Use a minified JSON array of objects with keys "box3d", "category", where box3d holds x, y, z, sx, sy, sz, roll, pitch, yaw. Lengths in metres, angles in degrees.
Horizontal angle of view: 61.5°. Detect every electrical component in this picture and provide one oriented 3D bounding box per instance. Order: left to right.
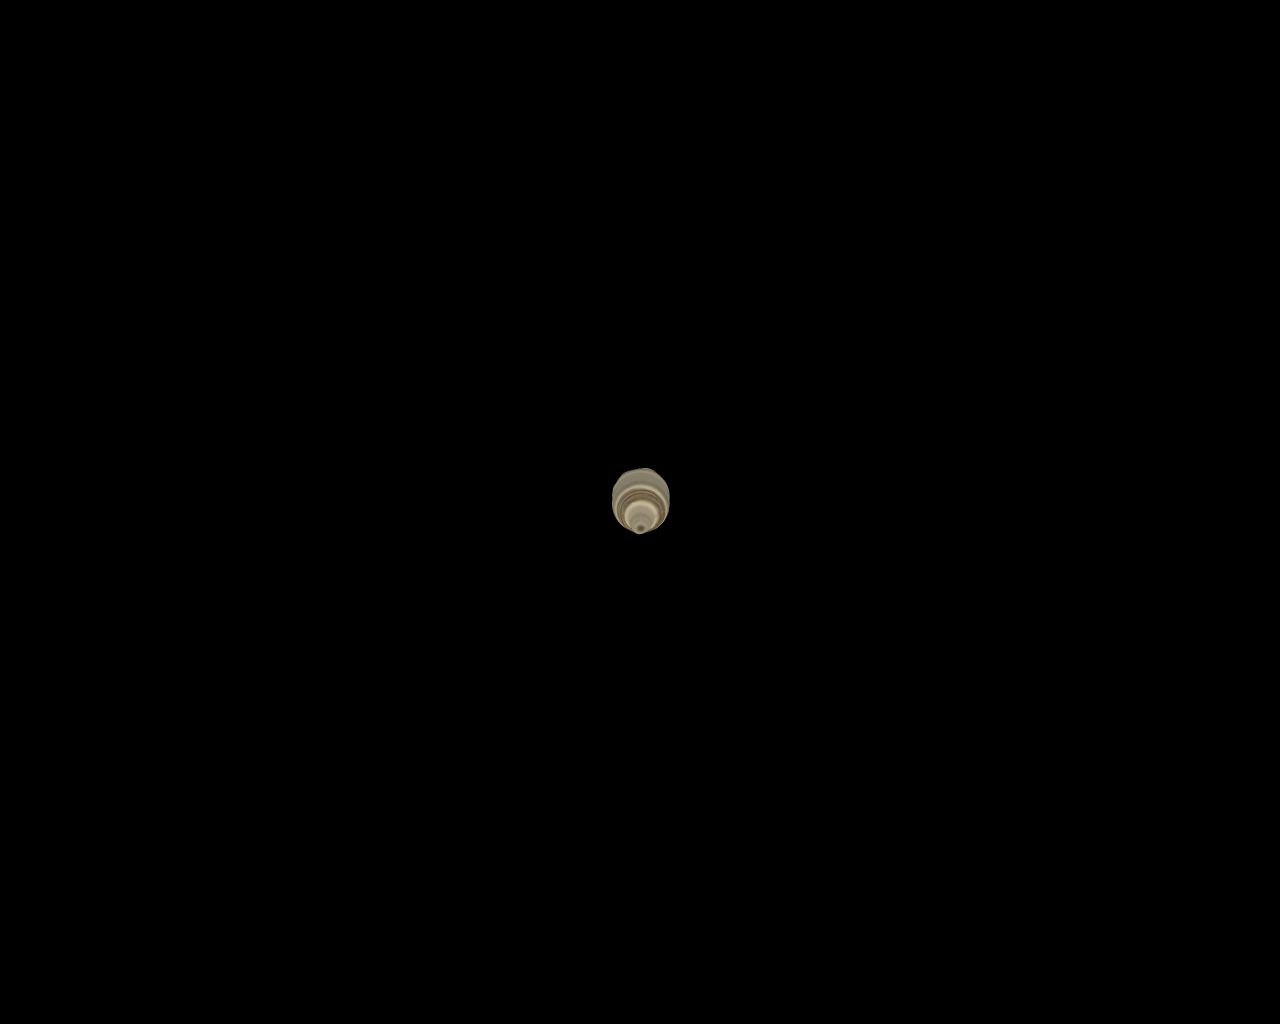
[{"box3d":[0.001,-0.003,0.650,0.035,0.035,0.061,0,24,0],"category":"electrical component"}]
